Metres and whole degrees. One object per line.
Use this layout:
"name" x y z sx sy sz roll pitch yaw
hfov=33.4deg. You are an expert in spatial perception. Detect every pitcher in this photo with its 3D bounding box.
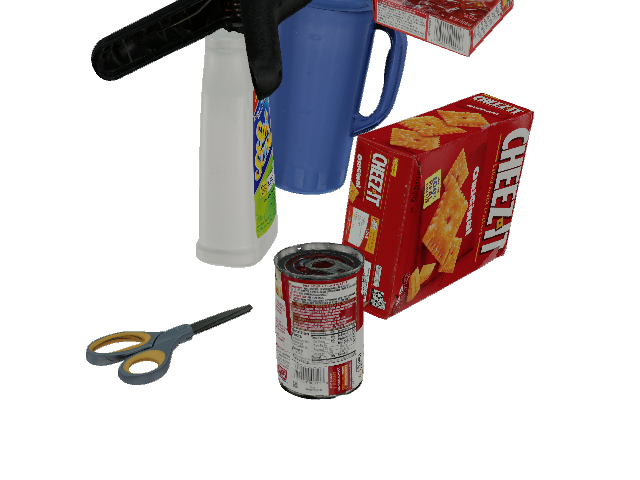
"pitcher" 0.003 -0.181 1.299 0.144 0.243 0.149 -5 28 -25

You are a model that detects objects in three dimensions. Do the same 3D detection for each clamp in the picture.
"clamp" -0.042 -0.139 0.638 0.120 0.039 0.171 22 54 25

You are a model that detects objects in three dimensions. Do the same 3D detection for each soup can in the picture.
"soup can" 0.000 0.061 0.808 0.068 0.102 0.068 -1 20 0

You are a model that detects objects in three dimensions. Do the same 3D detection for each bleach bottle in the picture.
"bleach bottle" -0.081 -0.108 1.004 0.068 0.251 0.102 6 26 13

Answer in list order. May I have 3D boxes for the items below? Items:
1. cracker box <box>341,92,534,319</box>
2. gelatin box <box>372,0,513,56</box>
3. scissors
"cracker box" 0.111 -0.037 1.011 0.072 0.164 0.213 26 31 32
"gelatin box" 0.096 -0.187 0.833 0.089 0.030 0.073 26 54 24
"scissors" -0.145 0.109 1.129 0.201 0.016 0.096 -10 31 -27
